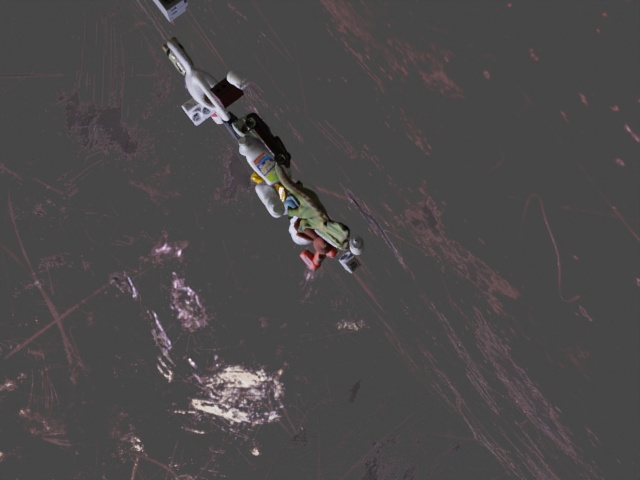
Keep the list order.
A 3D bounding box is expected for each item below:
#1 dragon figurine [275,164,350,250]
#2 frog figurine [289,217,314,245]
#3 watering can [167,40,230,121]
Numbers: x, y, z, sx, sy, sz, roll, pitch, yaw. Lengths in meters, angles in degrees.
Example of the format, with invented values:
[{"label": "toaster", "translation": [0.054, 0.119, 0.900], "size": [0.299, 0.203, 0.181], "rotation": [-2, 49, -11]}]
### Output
[{"label": "dragon figurine", "translation": [0.005, -0.084, 1.667], "size": [0.245, 0.123, 0.402], "rotation": [27, 164, 32]}, {"label": "frog figurine", "translation": [-0.080, -0.058, 2.379], "size": [0.137, 0.125, 0.156], "rotation": [8, 138, 31]}, {"label": "watering can", "translation": [-0.441, -0.580, 1.862], "size": [0.342, 0.104, 0.227], "rotation": [54, 175, -32]}]
